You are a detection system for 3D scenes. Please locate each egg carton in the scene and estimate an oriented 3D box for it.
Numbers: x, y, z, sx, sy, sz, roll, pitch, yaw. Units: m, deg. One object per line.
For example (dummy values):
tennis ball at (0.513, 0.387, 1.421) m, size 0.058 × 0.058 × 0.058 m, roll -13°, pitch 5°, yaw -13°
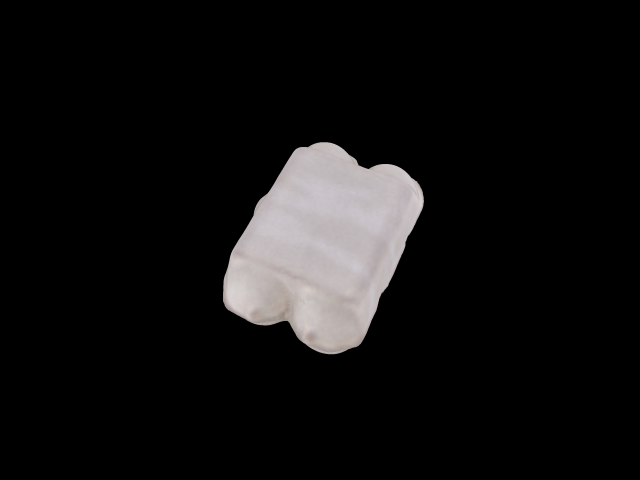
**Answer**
egg carton at (0.004, 0.001, 0.400) m, size 0.107 × 0.069 × 0.150 m, roll 21°, pitch 62°, yaw 12°
